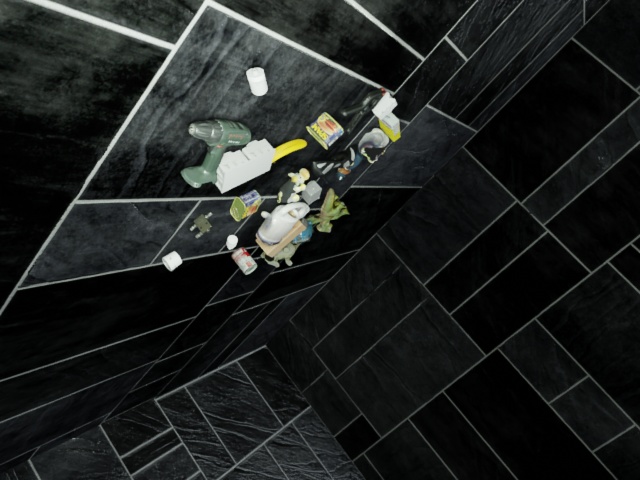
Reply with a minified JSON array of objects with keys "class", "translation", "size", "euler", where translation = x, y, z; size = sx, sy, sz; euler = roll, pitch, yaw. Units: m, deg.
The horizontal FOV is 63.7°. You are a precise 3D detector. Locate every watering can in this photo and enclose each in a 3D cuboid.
[{"class":"watering can","translation":[-0.185,-0.070,2.114],"size":[0.221,0.105,0.350],"euler":[-48,165,27]}]

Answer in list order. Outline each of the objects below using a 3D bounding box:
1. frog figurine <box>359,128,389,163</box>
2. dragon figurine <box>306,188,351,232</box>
[{"class":"frog figurine","translation":[0.233,-0.425,2.202],"size":[0.134,0.123,0.163],"euler":[103,3,-53]},{"class":"dragon figurine","translation":[0.008,-0.125,2.482],"size":[0.242,0.124,0.405],"euler":[-33,157,5]}]
